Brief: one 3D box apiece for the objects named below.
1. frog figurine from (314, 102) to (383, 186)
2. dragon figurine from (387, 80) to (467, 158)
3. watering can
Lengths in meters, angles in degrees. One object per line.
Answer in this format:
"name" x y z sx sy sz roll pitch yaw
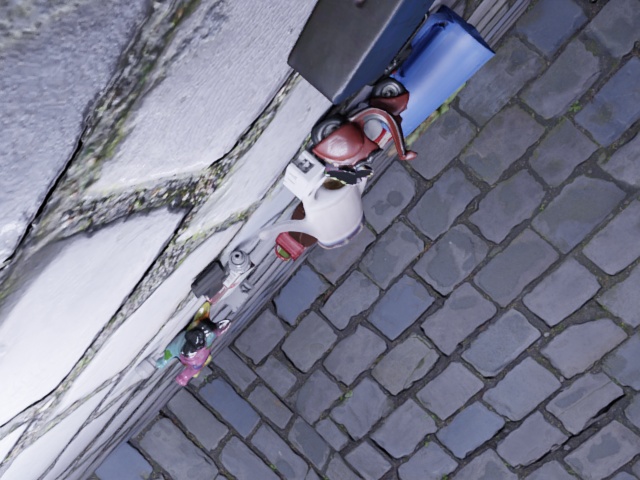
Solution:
"frog figurine" 0.055 -0.194 0.971 0.136 0.123 0.161 76 20 -75
"dragon figurine" 0.238 -0.299 1.277 0.248 0.122 0.401 -55 176 -47
"watering can" 0.004 -0.064 1.265 0.352 0.105 0.219 -43 139 -22
